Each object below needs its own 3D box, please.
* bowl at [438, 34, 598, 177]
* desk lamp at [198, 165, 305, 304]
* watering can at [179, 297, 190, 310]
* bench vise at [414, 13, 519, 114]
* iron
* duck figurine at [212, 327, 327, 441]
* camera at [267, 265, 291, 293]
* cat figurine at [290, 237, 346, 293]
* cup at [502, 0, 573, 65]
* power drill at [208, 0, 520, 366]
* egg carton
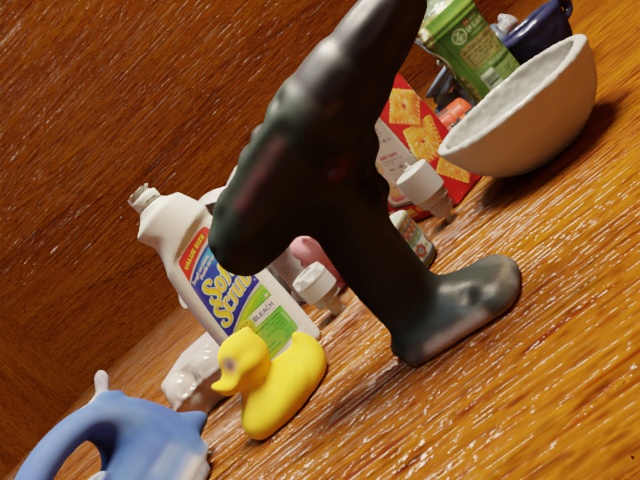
[{"bbox_3d":[0.201,-0.113,0.552,0.167,0.075,0.167,-42,8,8],"label":"bowl"},{"bbox_3d":[-0.069,-0.011,0.829,0.117,0.213,0.203,-38,9,28],"label":"desk lamp"},{"bbox_3d":[-0.193,0.071,1.075,0.101,0.194,0.173,-40,9,20],"label":"watering can"},{"bbox_3d":[0.245,-0.343,1.023,0.207,0.220,0.121,-39,9,27],"label":"bench vise"},{"bbox_3d":[-0.204,0.228,0.491,0.118,0.141,0.258,-39,9,25],"label":"iron"},{"bbox_3d":[-0.052,0.118,0.530,0.105,0.086,0.077,-46,9,-18],"label":"duck figurine"},{"bbox_3d":[-0.085,0.048,1.007,0.143,0.101,0.137,-41,8,13],"label":"camera"},{"bbox_3d":[0.007,0.003,0.735,0.067,0.118,0.128,-39,9,27],"label":"cat figurine"},{"bbox_3d":[0.291,-0.242,0.718,0.118,0.095,0.091,-44,8,-10],"label":"cup"},{"bbox_3d":[0.037,-0.024,0.398,0.229,0.208,0.076,-39,9,25],"label":"power drill"},{"bbox_3d":[-0.150,0.174,0.778,0.107,0.069,0.150,-42,8,8],"label":"egg carton"}]
